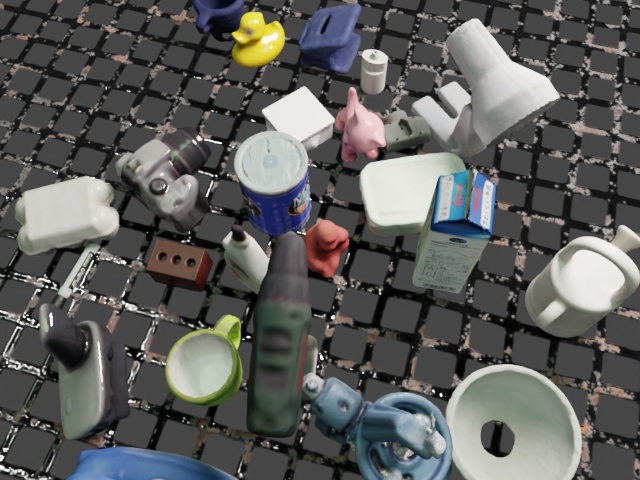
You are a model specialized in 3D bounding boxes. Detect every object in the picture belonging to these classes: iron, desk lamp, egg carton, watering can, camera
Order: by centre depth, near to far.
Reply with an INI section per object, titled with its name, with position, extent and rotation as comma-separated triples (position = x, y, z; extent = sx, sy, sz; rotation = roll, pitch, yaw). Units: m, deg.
[iron]
position = -0.185, 0.308, 0.672
extent = 0.258, 0.141, 0.118
rotation = 4, 65, 3
[watering can]
position = 0.352, 0.048, 0.756
extent = 0.100, 0.194, 0.173
rotation = 24, 68, 12
[desk lamp]
position = 0.241, -0.213, 0.870
extent = 0.118, 0.213, 0.203
rotation = -30, 68, -12
[egg carton]
position = -0.385, -0.035, 0.875
extent = 0.150, 0.069, 0.107
rotation = -17, 66, -7
[camera]
position = -0.226, -0.109, 0.890
extent = 0.143, 0.101, 0.137
rotation = 37, 71, 17

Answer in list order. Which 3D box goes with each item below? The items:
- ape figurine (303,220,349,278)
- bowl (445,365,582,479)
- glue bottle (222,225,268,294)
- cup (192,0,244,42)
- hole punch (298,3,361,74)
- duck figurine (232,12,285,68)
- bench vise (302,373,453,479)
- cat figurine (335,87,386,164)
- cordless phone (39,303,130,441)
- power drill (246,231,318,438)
[ape figurine]
position = 0.008, 0.003, 0.839
extent = 0.078, 0.092, 0.076
rotation = -27, 67, -11
[bowl]
position = 0.236, 0.248, 0.730
extent = 0.167, 0.075, 0.167
rotation = 0, 65, 1
[glue bottle]
position = -0.103, 0.020, 0.788
extent = 0.078, 0.173, 0.037
rotation = 33, 70, 16
[cup]
position = -0.181, -0.394, 1.026
extent = 0.091, 0.095, 0.118
rotation = 21, 67, 10
[hole punch]
position = 0.016, -0.361, 1.010
extent = 0.101, 0.091, 0.109
rotation = 15, 66, 8
[duck figurine]
position = -0.113, -0.367, 1.017
extent = 0.105, 0.086, 0.077
rotation = -34, 69, -14
[bench vise]
position = 0.063, 0.227, 0.663
extent = 0.207, 0.220, 0.121
rotation = 13, 66, 7
[cat figurine]
position = 0.064, -0.183, 0.911
extent = 0.067, 0.118, 0.127
rotation = -11, 65, -4
[cordless phone]
position = -0.312, 0.165, 0.716
extent = 0.094, 0.185, 0.147
rotation = -16, 65, -6
[power drill]
position = -0.044, 0.131, 0.715
extent = 0.075, 0.208, 0.229
rotation = 3, 65, 3
